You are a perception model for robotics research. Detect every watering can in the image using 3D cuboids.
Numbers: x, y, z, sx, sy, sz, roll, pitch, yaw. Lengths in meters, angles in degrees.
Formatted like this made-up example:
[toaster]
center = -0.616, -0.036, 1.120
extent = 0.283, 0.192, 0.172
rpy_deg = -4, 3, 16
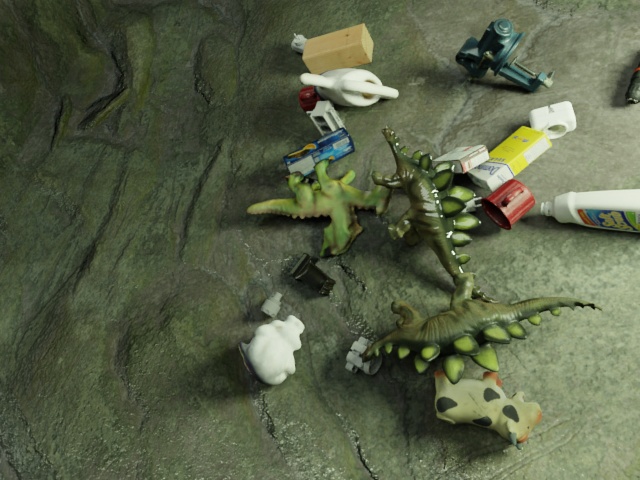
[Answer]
[watering can]
center = 0.054, -0.436, 1.451
extent = 0.226, 0.348, 0.103
rpy_deg = 26, 112, 55

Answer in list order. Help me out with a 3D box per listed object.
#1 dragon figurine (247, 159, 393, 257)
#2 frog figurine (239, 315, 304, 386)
[dragon figurine]
center = 0.004, -0.069, 1.370
extent = 0.408, 0.120, 0.247
rpy_deg = -25, 61, 15
[frog figurine]
center = -0.100, 0.259, 1.221
extent = 0.160, 0.122, 0.138
rpy_deg = -33, 85, -3
